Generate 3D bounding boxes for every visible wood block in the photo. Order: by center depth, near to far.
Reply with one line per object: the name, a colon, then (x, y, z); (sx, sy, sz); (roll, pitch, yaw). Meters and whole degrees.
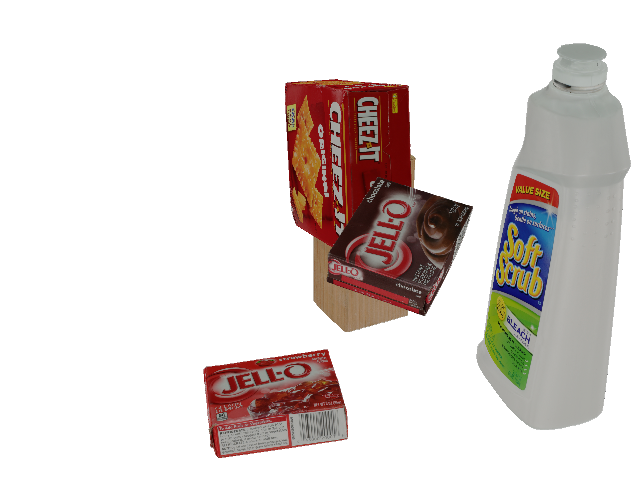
wood block: (0.048, -0.009, 1.261); (0.090, 0.206, 0.090); (-13, 30, -24)

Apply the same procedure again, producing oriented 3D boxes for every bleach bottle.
bleach bottle: (0.150, -0.005, 0.683); (0.068, 0.251, 0.103); (-10, 32, -14)

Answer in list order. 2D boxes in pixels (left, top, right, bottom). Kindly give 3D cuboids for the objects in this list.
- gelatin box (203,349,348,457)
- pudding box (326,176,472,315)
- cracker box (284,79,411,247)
gelatin box: (-0.031, 0.107, 0.710); (0.089, 0.030, 0.073); (-7, 25, -6)
pudding box: (0.067, 0.003, 0.897); (0.090, 0.039, 0.113); (19, 44, 15)
cracker box: (0.024, -0.079, 1.091); (0.072, 0.164, 0.214); (-6, 12, -15)
